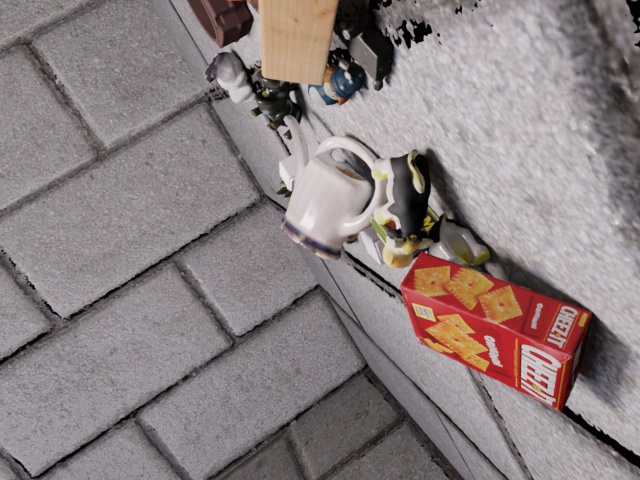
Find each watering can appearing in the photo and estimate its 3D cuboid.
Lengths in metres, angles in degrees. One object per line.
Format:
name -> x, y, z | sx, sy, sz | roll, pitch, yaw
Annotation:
watering can -> -0.006, -0.103, 0.992 | 0.103, 0.222, 0.353 | 16, -163, -43

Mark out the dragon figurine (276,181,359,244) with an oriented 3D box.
dragon figurine -> 0.004, -0.073, 1.445 | 0.240, 0.122, 0.413 | 51, 175, -16

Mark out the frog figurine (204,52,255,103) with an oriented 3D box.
frog figurine -> -0.245, -0.468, 1.497 | 0.158, 0.123, 0.138 | 21, -179, -30
